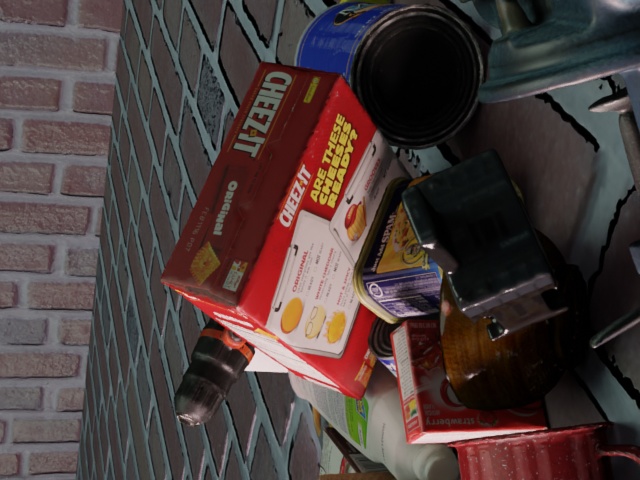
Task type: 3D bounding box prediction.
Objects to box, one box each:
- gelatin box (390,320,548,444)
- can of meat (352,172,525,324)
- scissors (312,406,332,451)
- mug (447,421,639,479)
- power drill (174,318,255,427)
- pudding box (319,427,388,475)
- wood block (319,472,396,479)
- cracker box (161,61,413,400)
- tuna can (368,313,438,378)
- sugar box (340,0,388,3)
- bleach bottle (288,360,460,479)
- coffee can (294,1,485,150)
[{"bbox_3d":[0.094,0.089,0.672,0.030,0.089,0.073,128,140,-58],"label":"gelatin box"},{"bbox_3d":[0.079,0.001,0.705,0.084,0.057,0.102,-13,47,51],"label":"can of meat"},{"bbox_3d":[0.016,0.212,1.013,0.096,0.016,0.202,122,145,-57],"label":"scissors"},{"bbox_3d":[0.131,0.143,0.580,0.117,0.093,0.081,-15,76,33],"label":"mug"},{"bbox_3d":[-0.060,0.062,0.913,0.184,0.057,0.188,-65,8,-28],"label":"power drill"},{"bbox_3d":[0.030,0.225,0.935,0.114,0.039,0.090,-141,54,-70],"label":"pudding box"},{"bbox_3d":[0.037,0.291,0.822,0.090,0.090,0.206,-127,42,-63],"label":"wood block"},{"bbox_3d":[-0.005,0.001,0.744,0.213,0.072,0.164,45,-116,-57],"label":"cracker box"},{"bbox_3d":[0.077,0.060,0.743,0.086,0.033,0.086,-36,22,17],"label":"tuna can"},{"bbox_3d":[0.020,-0.144,0.991,0.176,0.048,0.093,127,141,-66],"label":"sugar box"},{"bbox_3d":[0.043,0.133,0.865,0.251,0.068,0.102,-139,36,-61],"label":"bleach bottle"},{"bbox_3d":[0.048,-0.128,0.810,0.140,0.102,0.103,-144,57,-68],"label":"coffee can"}]
